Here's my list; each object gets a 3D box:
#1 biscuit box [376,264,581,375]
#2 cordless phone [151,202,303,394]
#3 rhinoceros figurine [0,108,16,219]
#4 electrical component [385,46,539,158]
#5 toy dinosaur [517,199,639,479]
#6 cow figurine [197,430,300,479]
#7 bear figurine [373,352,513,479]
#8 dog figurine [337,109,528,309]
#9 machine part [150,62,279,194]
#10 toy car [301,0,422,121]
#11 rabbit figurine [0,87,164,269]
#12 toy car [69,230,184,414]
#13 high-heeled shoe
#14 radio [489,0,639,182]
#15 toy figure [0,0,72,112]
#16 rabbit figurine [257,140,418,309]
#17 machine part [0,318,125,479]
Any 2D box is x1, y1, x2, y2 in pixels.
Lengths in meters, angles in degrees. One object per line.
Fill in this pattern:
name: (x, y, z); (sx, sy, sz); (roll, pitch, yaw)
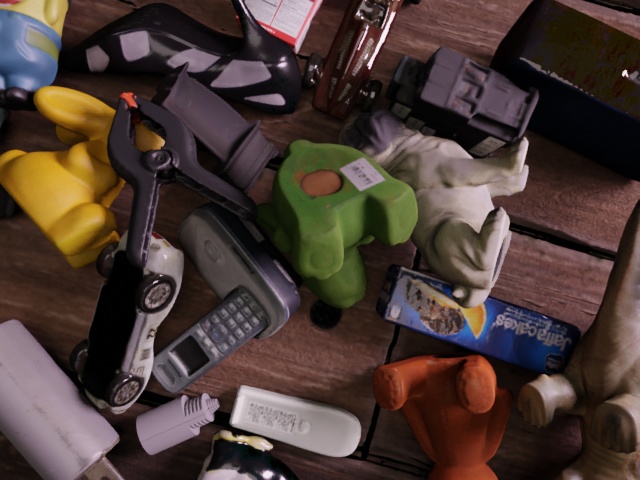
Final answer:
biscuit box: (0.165, 0.085, 0.568); (0.203, 0.063, 0.059); (18, 90, -1)
cordless phone: (-0.123, 0.061, 0.557); (0.184, 0.089, 0.146); (-39, 90, 11)
rhinoceros figurine: (-0.375, -0.107, 0.553); (0.112, 0.073, 0.190); (-18, 89, -1)
electrical component: (0.134, -0.138, 0.549); (0.134, 0.115, 0.058); (23, 85, -3)
toy dinosaur: (0.286, 0.138, 0.507); (0.198, 0.105, 0.470); (-19, 117, -33)
cow figurine: (-0.048, 0.265, 0.556); (0.167, 0.068, 0.098); (25, 82, -2)
bear figurine: (0.130, 0.214, 0.535); (0.120, 0.132, 0.195); (-4, 84, 27)
dog figurine: (0.095, -0.037, 0.541); (0.191, 0.121, 0.172); (14, 73, 23)
machine part: (-0.109, -0.113, 0.553); (0.138, 0.039, 0.084); (45, 70, -23)
toy car: (0.049, -0.229, 0.581); (0.089, 0.053, 0.202); (25, 86, -4)
rabbit figurine: (-0.226, -0.075, 0.552); (0.173, 0.122, 0.162); (-37, 80, -16)
toy car: (-0.193, 0.083, 0.536); (0.074, 0.056, 0.201); (31, 111, 23)
high-heeled shoe: (-0.147, -0.178, 0.582); (0.249, 0.086, 0.145); (-10, 127, 19)
radio: (0.284, -0.141, 0.545); (0.230, 0.131, 0.073); (26, 87, 0)
toy figure: (-0.302, -0.220, 0.547); (0.082, 0.089, 0.180); (7, 86, -19)
rabbit figurine: (-0.001, -0.002, 0.529); (0.121, 0.170, 0.159); (-33, 53, -23)
machine part: (-0.288, 0.167, 0.545); (0.079, 0.079, 0.243); (-42, 90, -3)
